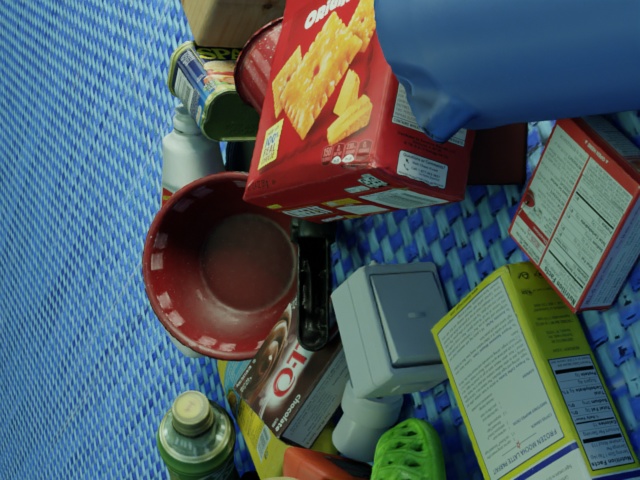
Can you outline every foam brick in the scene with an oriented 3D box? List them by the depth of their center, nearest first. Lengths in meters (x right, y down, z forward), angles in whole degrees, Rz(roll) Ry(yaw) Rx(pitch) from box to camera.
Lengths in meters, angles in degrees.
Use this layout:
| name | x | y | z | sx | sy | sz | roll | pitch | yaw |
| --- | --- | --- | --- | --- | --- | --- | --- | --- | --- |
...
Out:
| name | x | y | z | sx | sy | sz | roll | pitch | yaw |
| --- | --- | --- | --- | --- | --- | --- | --- | --- | --- |
| foam brick | 0.087 | -0.062 | 0.674 | 0.078 | 0.051 | 0.053 | 11 | 101 | 63 |

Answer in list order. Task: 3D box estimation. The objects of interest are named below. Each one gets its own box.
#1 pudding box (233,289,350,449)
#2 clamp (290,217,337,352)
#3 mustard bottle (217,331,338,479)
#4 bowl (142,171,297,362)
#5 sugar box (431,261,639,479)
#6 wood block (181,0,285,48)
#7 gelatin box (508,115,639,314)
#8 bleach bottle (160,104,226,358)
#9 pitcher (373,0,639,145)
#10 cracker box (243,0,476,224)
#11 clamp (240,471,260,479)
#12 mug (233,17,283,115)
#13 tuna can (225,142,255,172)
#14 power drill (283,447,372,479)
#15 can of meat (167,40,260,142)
| name | x | y | z | sx | sy | sz | roll | pitch | yaw |
| --- | --- | --- | --- | --- | --- | --- | --- | --- | --- |
| pudding box | -0.010 | 0.097 | 0.844 | 0.113 | 0.039 | 0.090 | -58 | 32 | 2 |
| clamp | -0.005 | 0.001 | 0.827 | 0.171 | 0.039 | 0.120 | -88 | 6 | -61 |
| mustard bottle | -0.048 | 0.134 | 0.951 | 0.192 | 0.058 | 0.096 | 58 | 140 | 44 |
| bowl | -0.070 | 0.022 | 0.928 | 0.055 | 0.162 | 0.162 | -12 | -80 | -78 |
| sugar box | 0.129 | 0.109 | 0.618 | 0.093 | 0.048 | 0.176 | -53 | 50 | 52 |
| wood block | -0.043 | -0.260 | 0.869 | 0.206 | 0.090 | 0.090 | -58 | 43 | 48 |
| gelatin box | 0.147 | -0.016 | 0.586 | 0.073 | 0.030 | 0.089 | 57 | 141 | 43 |
| bleach bottle | -0.121 | -0.014 | 1.023 | 0.103 | 0.068 | 0.251 | -132 | 36 | -50 |
| pitcher | 0.146 | -0.129 | 0.488 | 0.243 | 0.144 | 0.149 | 7 | 111 | 59 |
| cracker box | 0.032 | -0.125 | 0.662 | 0.164 | 0.072 | 0.213 | -7 | 70 | 61 |
| clamp | -0.038 | 0.322 | 0.972 | 0.165 | 0.036 | 0.210 | -152 | 61 | -64 |
| mug | 0.000 | -0.120 | 0.816 | 0.117 | 0.093 | 0.081 | -42 | 52 | 12 |
| tuna can | -0.056 | -0.068 | 0.973 | 0.086 | 0.033 | 0.086 | 11 | 102 | 62 |
| power drill | -0.024 | 0.246 | 0.770 | 0.057 | 0.184 | 0.188 | 27 | 94 | 45 |
| can of meat | -0.070 | -0.128 | 0.924 | 0.084 | 0.101 | 0.057 | 55 | 139 | 44 |
